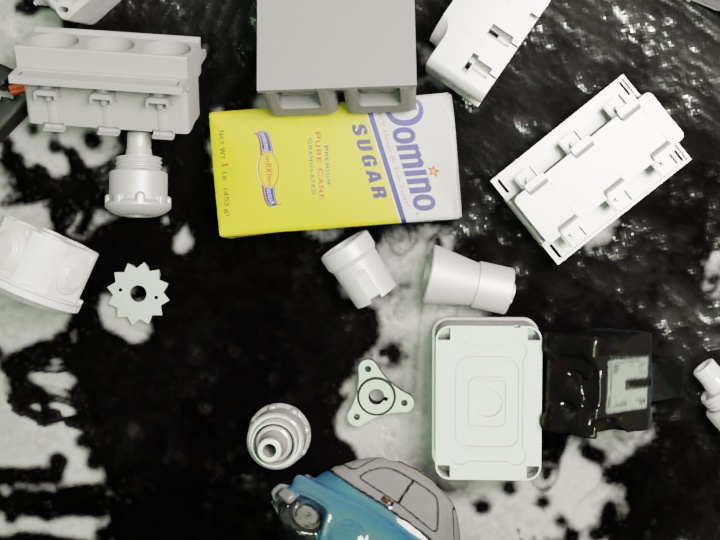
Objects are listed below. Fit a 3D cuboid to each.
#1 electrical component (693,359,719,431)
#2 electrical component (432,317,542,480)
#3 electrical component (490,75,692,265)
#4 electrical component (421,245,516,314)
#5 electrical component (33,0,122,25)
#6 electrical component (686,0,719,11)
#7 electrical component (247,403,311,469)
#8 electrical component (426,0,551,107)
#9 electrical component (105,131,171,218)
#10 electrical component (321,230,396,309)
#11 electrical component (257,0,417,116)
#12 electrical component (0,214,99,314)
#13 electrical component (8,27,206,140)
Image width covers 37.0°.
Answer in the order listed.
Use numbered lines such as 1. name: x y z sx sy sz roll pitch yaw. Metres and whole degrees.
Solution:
1. electrical component: 0.269 0.093 0.781 0.043 0.043 0.062 -41 89 5
2. electrical component: 0.092 0.092 0.783 0.078 0.057 0.113 0 93 3
3. electrical component: 0.166 -0.072 0.767 0.121 0.063 0.078 -39 90 5
4. electrical component: 0.081 0.010 0.788 0.065 0.044 0.044 12 94 -3
5. electrical component: -0.198 -0.224 0.783 0.096 0.061 0.061 -37 91 12
6. electrical component: 0.260 -0.215 0.742 0.062 0.096 0.061 34 96 30
7. electrical component: -0.062 0.126 0.791 0.048 0.062 0.048 0 93 3
8. electrical component: 0.088 -0.171 0.772 0.056 0.050 0.089 35 94 1
9. electrical component: -0.164 -0.071 0.796 0.048 0.048 0.062 0 87 3
10. electrical component: 0.000 0.000 0.793 0.040 0.040 0.046 -32 97 4
11. electrical component: -0.015 -0.205 0.752 0.105 0.060 0.186 -1 79 3
12. electrical component: -0.236 -0.003 0.786 0.080 0.080 0.051 24 89 2
13. electrical component: -0.179 -0.135 0.779 0.121 0.078 0.063 4 121 3
